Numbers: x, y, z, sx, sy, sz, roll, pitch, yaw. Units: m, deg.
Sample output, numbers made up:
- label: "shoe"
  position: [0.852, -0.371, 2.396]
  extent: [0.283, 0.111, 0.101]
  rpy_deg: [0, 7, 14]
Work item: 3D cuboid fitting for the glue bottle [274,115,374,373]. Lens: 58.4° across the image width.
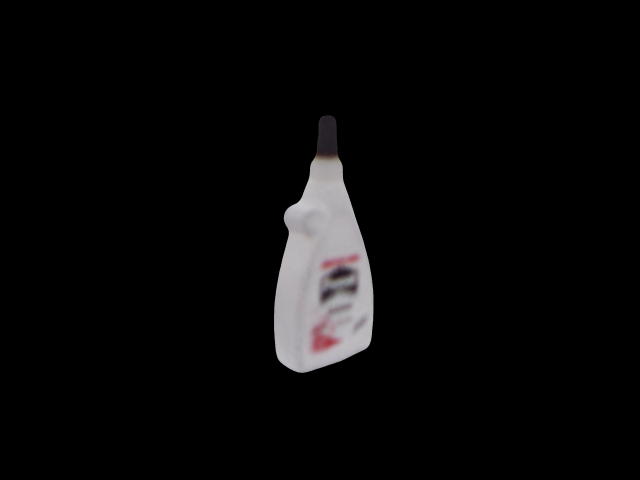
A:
- label: "glue bottle"
  position: [0.004, 0.001, 0.400]
  extent: [0.078, 0.173, 0.037]
  rpy_deg: [-14, 20, -41]
